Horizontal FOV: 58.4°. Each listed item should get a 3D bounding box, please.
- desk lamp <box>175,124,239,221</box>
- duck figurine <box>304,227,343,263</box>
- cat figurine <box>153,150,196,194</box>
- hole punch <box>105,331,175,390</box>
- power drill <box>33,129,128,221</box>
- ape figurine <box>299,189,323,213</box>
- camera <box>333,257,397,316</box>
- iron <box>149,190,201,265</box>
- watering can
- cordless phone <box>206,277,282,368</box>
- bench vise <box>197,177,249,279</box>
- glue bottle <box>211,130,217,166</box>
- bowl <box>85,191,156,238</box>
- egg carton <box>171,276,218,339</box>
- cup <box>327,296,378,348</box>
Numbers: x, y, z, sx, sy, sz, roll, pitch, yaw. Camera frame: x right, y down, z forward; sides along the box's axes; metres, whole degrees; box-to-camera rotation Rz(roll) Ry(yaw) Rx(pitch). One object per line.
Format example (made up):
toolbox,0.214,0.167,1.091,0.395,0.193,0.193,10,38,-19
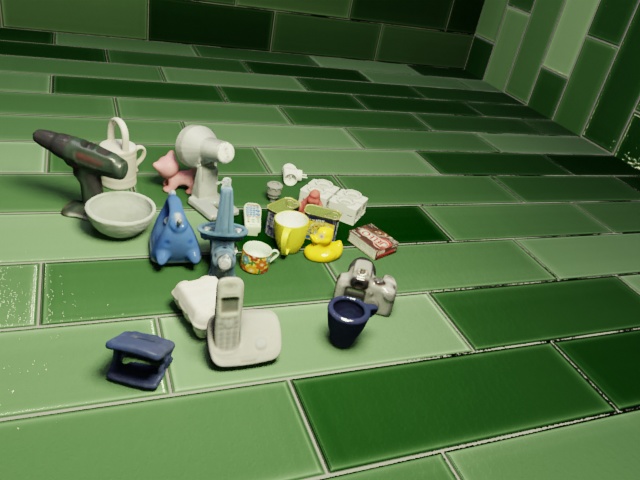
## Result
desk lamp,-0.306,-0.195,1.590,0.118,0.213,0.202,-19,42,-41
duck figurine,0.014,0.005,1.496,0.105,0.086,0.077,-4,34,-24
cat figurine,-0.416,-0.199,1.651,0.128,0.118,0.067,2,32,-17
hole punch,-0.328,0.202,1.046,0.108,0.091,0.101,13,31,2
power drill,-0.598,-0.159,1.434,0.229,0.208,0.075,10,31,-2
ape figurine,-0.023,-0.105,1.658,0.077,0.092,0.076,21,32,15
camera,0.114,0.095,1.368,0.143,0.101,0.137,14,31,3
iron,-0.357,-0.047,1.398,0.119,0.141,0.257,-2,33,-21
watering can,-0.569,-0.244,1.598,0.100,0.194,0.173,22,32,17
cordless phone,-0.142,0.151,1.104,0.148,0.185,0.094,-4,34,-25
bench vise,-0.211,-0.020,1.327,0.122,0.220,0.206,-8,36,-29
glue bottle,-0.327,-0.245,1.704,0.037,0.173,0.078,11,31,-1
bowl,-0.495,-0.053,1.426,0.167,0.075,0.167,9,31,-5
egg carton,-0.240,0.138,1.205,0.107,0.069,0.149,-13,39,-35
cup,0.065,0.178,1.219,0.118,0.095,0.091,-6,35,-27
